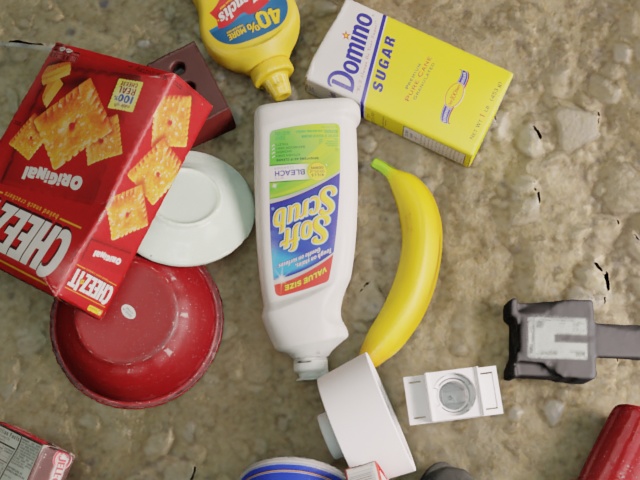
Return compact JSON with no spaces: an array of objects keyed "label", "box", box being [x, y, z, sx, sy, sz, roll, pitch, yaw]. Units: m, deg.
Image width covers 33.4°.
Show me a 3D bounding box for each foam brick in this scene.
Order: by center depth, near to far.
[{"label":"foam brick","box":[-0.121,-0.135,1.007,0.053,0.051,0.078,-27,78,-4]}]

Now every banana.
[{"label":"banana","box":[0.076,0.022,0.976,0.070,0.037,0.198,0,75,19]}]

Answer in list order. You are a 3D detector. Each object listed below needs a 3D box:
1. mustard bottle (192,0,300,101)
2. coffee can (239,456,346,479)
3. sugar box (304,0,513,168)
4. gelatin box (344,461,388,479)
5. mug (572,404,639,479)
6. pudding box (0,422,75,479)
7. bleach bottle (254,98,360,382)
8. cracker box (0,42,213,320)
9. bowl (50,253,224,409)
[{"label":"mustard bottle","box":[-0.073,-0.219,1.023,0.096,0.058,0.192,-23,78,-5]},{"label":"coffee can","box":[-0.026,0.262,0.859,0.103,0.103,0.140,5,48,3]},{"label":"sugar box","box":[0.082,-0.150,1.009,0.176,0.048,0.093,26,79,6]},{"label":"gelatin box","box":[0.048,0.230,0.846,0.030,0.073,0.089,-17,58,7]},{"label":"mug","box":[0.279,0.199,0.908,0.117,0.093,0.081,38,73,-22]},{"label":"pudding box","box":[-0.267,0.220,0.913,0.090,0.039,0.113,9,71,47]},{"label":"bleach bottle","box":[-0.006,0.001,0.969,0.102,0.068,0.251,-4,79,2]},{"label":"cracker box","box":[-0.216,-0.060,0.946,0.164,0.072,0.213,21,79,35]},{"label":"bowl","box":[-0.170,0.069,0.960,0.162,0.055,0.162,0,77,1]}]
